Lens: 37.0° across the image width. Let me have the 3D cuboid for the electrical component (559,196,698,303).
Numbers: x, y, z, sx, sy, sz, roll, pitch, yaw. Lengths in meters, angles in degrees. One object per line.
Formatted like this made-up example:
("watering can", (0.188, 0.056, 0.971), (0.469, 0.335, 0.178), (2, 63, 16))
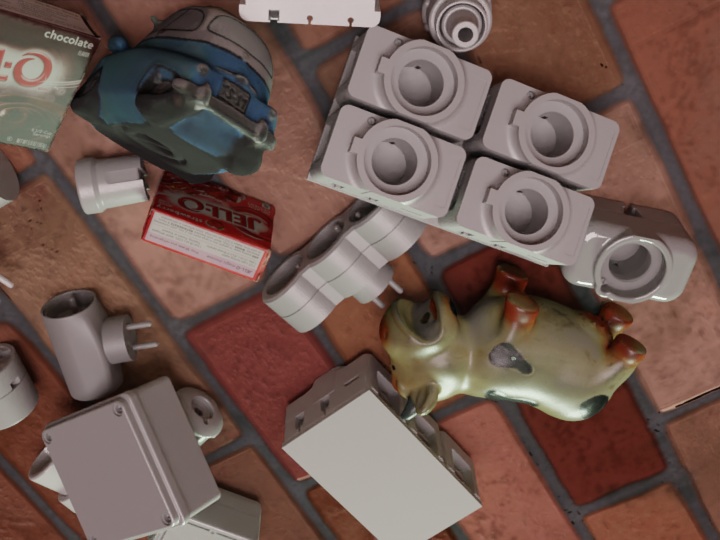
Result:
("electrical component", (0.196, -0.014, 0.799), (0.095, 0.059, 0.053), (11, 118, -7))

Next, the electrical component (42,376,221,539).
("electrical component", (-0.180, 0.151, 0.844), (0.109, 0.056, 0.108), (-23, 91, 35))

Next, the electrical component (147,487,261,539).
("electrical component", (-0.127, 0.224, 0.920), (0.096, 0.061, 0.061), (23, 116, -14))

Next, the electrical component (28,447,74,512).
("electrical component", (-0.241, 0.172, 0.898), (0.045, 0.045, 0.055), (-37, 114, 17))

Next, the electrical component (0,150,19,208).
("electrical component", (-0.281, -0.104, 0.741), (0.074, 0.052, 0.138), (-27, 116, 13))

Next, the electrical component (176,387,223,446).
("electrical component", (-0.146, 0.129, 0.879), (0.048, 0.048, 0.062), (36, 119, -19))

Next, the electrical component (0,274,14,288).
("electrical component", (-0.297, -0.004, 0.800), (0.079, 0.044, 0.077), (38, 112, -19))

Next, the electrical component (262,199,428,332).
("electrical component", (0.000, 0.000, 0.806), (0.138, 0.052, 0.074), (-40, 113, 18))

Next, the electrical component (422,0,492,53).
("electrical component", (0.067, -0.164, 0.711), (0.048, 0.062, 0.048), (-1, 119, -1))

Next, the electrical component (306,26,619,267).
("electrical component", (0.072, -0.081, 0.733), (0.186, 0.060, 0.105), (19, 88, -12))

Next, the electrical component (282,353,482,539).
("electrical component", (0.018, 0.151, 0.883), (0.089, 0.061, 0.150), (-35, 114, 16))

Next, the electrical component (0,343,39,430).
("electrical component", (-0.287, 0.093, 0.849), (0.055, 0.055, 0.047), (-17, 121, 8))

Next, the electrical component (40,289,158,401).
("electrical component", (-0.198, 0.056, 0.836), (0.079, 0.043, 0.077), (-10, 119, 3))

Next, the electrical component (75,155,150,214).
("electrical component", (-0.178, -0.063, 0.774), (0.046, 0.040, 0.040), (-9, 119, -3))

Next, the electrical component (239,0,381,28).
("electrical component", (-0.031, -0.191, 0.698), (0.089, 0.055, 0.050), (2, 119, -3))
